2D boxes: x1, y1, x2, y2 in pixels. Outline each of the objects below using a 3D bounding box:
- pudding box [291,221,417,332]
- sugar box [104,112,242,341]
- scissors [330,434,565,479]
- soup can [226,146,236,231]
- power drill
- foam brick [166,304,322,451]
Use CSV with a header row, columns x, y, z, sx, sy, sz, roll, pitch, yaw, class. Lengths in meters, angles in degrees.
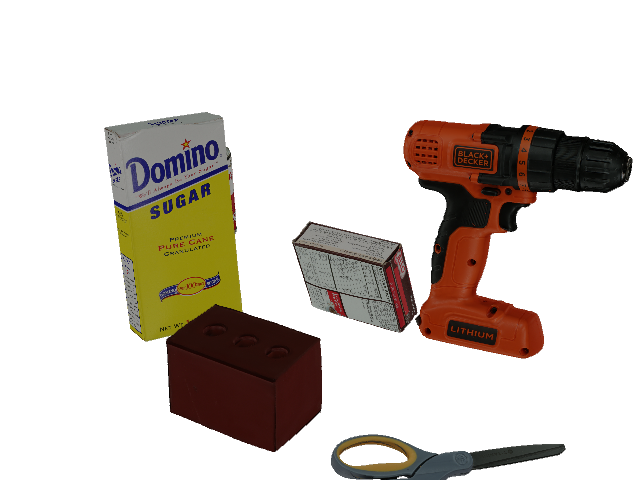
x,y,z,sx,sy,sz,roll,pitch,yaw,class
0.034,0.035,1.048,0.114,0.090,0.039,13,44,33,pudding box
-0.120,-0.013,0.889,0.093,0.176,0.048,-13,20,-26,sugar box
0.109,0.198,0.874,0.201,0.016,0.096,6,43,-3,scissors
-0.135,-0.056,1.255,0.068,0.102,0.068,-1,29,1,soup can
0.154,-0.003,0.876,0.185,0.188,0.057,10,15,27,power drill
-0.044,0.080,0.627,0.078,0.051,0.052,16,29,26,foam brick
